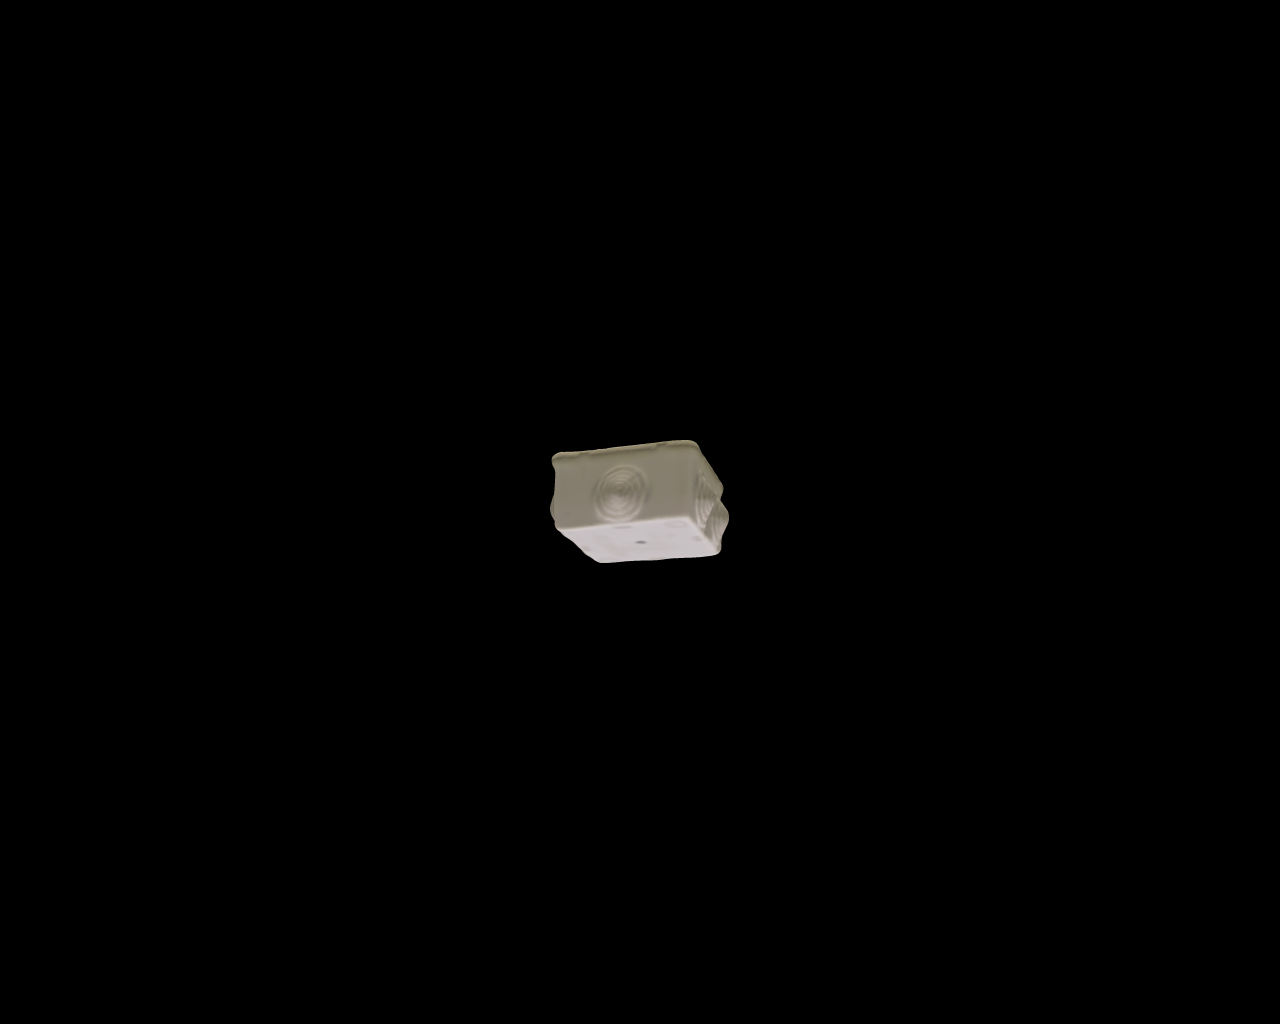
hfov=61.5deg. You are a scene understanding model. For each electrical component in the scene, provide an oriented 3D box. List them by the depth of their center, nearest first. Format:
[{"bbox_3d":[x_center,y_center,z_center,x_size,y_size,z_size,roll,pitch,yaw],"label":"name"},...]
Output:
[{"bbox_3d":[0.001,-0.003,0.650,0.100,0.048,0.099,-5,-19,15],"label":"electrical component"}]
